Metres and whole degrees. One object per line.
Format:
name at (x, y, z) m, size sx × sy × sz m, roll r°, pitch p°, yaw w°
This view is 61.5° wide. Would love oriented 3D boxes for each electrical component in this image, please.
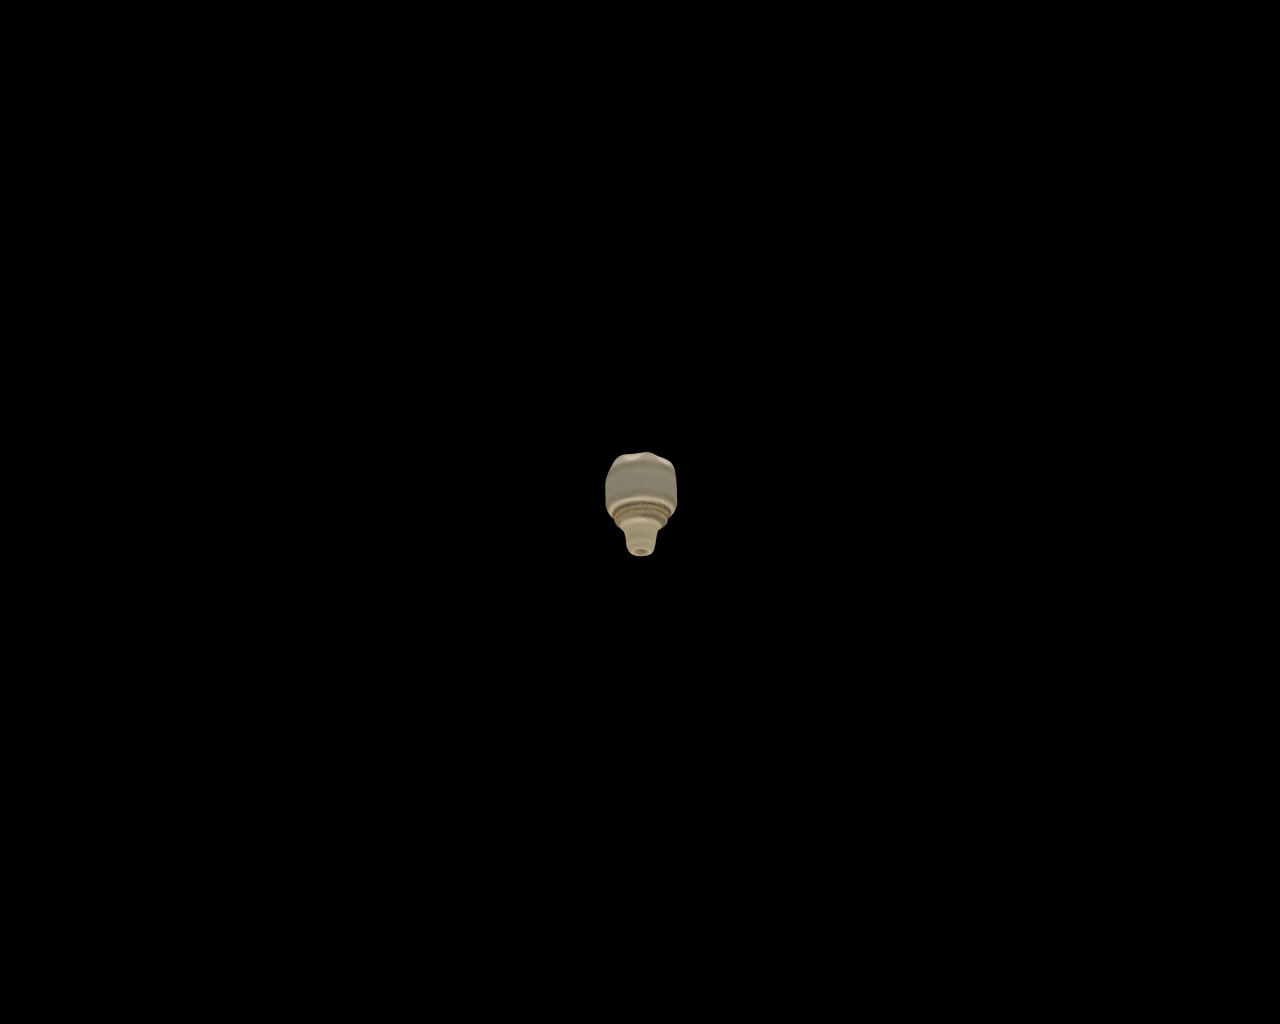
electrical component at (0.001, -0.003, 0.650) m, size 0.043 × 0.062 × 0.043 m, roll 0°, pitch -27°, yaw 0°
